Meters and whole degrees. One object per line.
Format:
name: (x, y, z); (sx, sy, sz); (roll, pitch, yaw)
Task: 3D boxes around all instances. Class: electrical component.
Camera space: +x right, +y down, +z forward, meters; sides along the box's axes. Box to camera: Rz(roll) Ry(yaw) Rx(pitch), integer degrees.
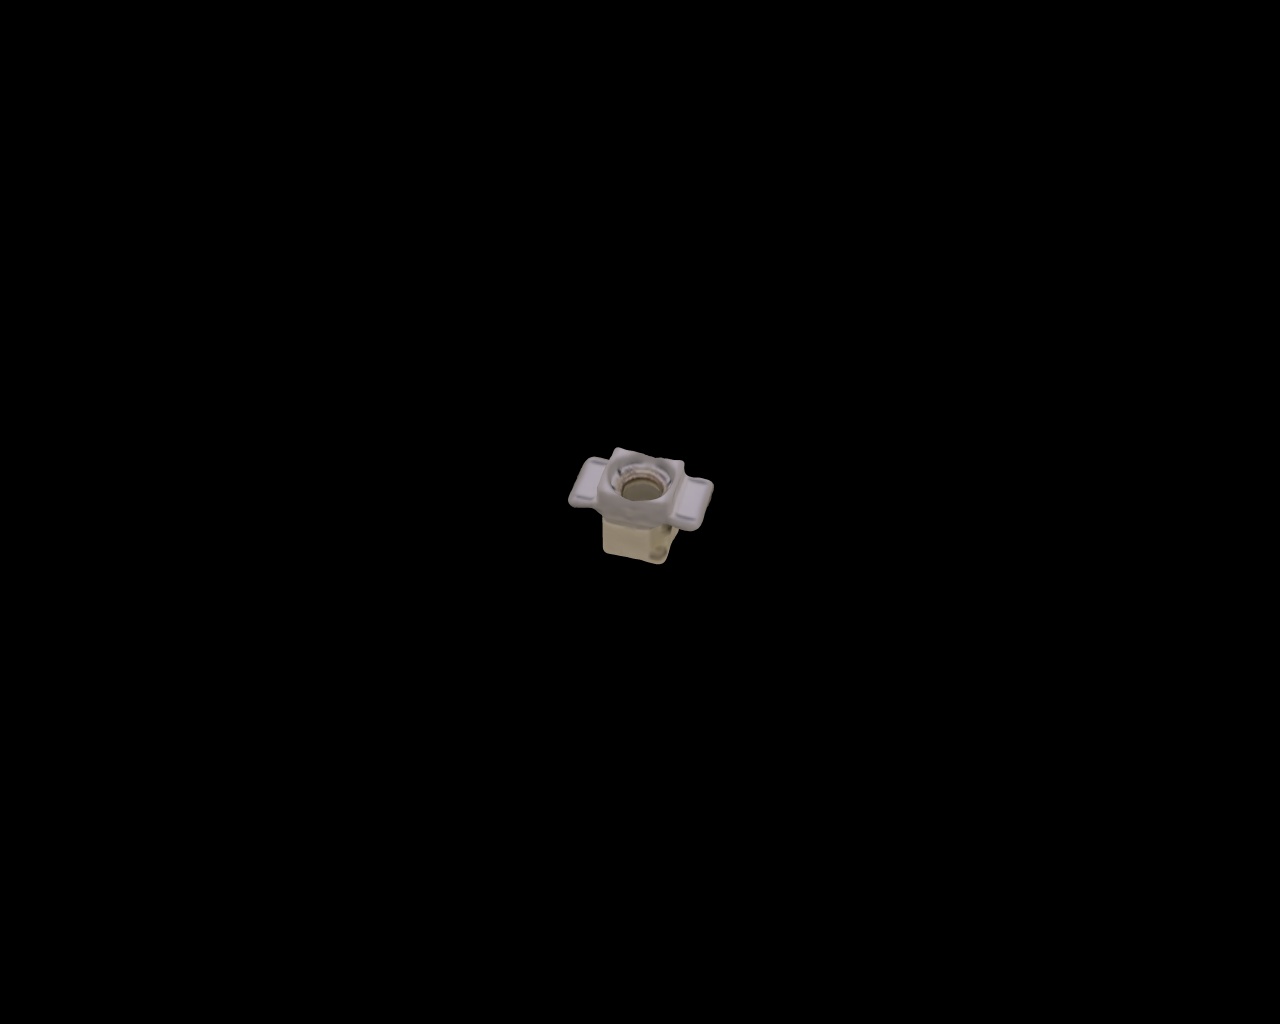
electrical component: (0.001, -0.003, 0.650); (0.081, 0.063, 0.042); (13, 47, 12)
